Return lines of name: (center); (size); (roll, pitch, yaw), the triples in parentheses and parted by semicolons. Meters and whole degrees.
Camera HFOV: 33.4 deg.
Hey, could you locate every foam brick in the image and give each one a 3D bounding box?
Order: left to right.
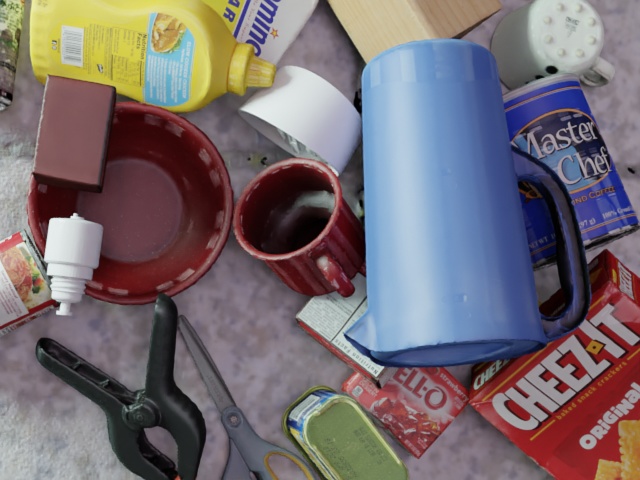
foam brick: (-0.185, -0.078, 0.807); (0.051, 0.053, 0.078); (8, 83, -10)

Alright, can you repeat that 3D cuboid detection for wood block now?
wood block: (0.047, -0.247, 0.893); (0.090, 0.091, 0.206); (-34, 93, -32)

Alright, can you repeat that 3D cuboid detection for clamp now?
clamp: (-0.133, 0.125, 0.845); (0.120, 0.039, 0.171); (-28, 106, 20)

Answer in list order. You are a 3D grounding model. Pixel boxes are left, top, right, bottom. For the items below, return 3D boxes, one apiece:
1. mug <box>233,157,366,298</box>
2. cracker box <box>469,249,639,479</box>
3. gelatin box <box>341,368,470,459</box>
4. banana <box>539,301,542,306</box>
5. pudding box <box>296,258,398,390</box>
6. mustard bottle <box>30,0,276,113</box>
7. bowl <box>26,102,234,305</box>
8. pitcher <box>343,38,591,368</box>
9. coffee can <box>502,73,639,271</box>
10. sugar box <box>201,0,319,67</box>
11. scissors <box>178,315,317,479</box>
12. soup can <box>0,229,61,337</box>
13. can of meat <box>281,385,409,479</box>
mug: (-0.006, 0.001, 0.856); (0.093, 0.081, 0.117); (-39, 53, 0)
cracker box: (0.257, 0.140, 0.887); (0.213, 0.072, 0.164); (40, 114, -7)
gelatin box: (0.074, 0.130, 0.910); (0.089, 0.030, 0.073); (44, 80, -5)
banana: (0.170, 0.042, 0.936); (0.197, 0.037, 0.069); (40, 57, -7)
pudding box: (0.049, 0.054, 0.892); (0.090, 0.039, 0.113); (37, 80, 17)
mustard bottle: (-0.129, -0.151, 0.846); (0.191, 0.058, 0.096); (13, 124, 3)
bowl: (-0.153, -0.027, 0.864); (0.162, 0.055, 0.162); (1, 85, -11)
pitcher: (0.105, -0.025, 0.820); (0.149, 0.145, 0.243); (11, 70, -47)
coffee can: (0.196, -0.056, 0.902); (0.102, 0.103, 0.140); (-19, 81, -12)
sugar box: (-0.093, -0.218, 0.880); (0.176, 0.048, 0.093); (34, 79, -17)
scissors: (-0.081, 0.167, 0.884); (0.096, 0.016, 0.202); (-43, 94, -11)
soup can: (-0.261, 0.044, 0.831); (0.102, 0.068, 0.068); (-28, 91, -12)
can of meat: (0.021, 0.170, 0.869); (0.057, 0.084, 0.102); (-39, 93, -11)
